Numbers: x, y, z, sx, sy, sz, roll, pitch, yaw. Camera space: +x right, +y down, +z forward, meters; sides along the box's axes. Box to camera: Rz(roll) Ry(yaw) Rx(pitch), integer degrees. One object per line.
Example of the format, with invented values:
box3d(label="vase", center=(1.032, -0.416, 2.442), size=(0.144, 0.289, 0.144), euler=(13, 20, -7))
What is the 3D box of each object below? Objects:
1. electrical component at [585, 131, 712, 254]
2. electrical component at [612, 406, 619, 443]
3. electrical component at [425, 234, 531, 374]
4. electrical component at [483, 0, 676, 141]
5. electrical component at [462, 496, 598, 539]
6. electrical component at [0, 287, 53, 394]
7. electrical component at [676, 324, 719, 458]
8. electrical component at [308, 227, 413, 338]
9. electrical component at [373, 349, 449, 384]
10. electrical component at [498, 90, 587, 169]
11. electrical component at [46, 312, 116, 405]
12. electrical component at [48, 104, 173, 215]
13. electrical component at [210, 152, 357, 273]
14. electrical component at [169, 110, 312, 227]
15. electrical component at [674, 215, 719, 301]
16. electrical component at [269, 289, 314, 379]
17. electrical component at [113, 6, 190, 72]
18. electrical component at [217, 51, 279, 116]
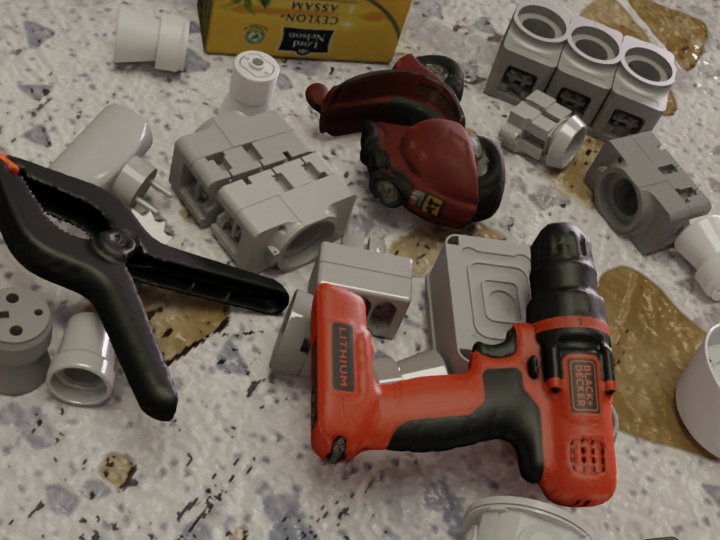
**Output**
box3d(label="electrical component", center=(0.233, -0.064, 0.886), size=(0.056, 0.050, 0.089), euler=(-15, 58, -28))
box3d(label="electrical component", center=(0.140, 0.110, 0.711), size=(0.048, 0.055, 0.066), euler=(16, 49, -5))
box3d(label="electrical component", center=(0.090, 0.038, 0.752), size=(0.078, 0.057, 0.113), euler=(7, 50, -12))
box3d(label="electrical component", center=(0.198, -0.179, 0.962), size=(0.150, 0.061, 0.089), euler=(22, 49, 1))
box3d(label="electrical component", center=(0.096, 0.171, 0.631), size=(0.080, 0.080, 0.051), euler=(21, 54, 0))
box3d(label="electrical component", center=(-0.210, 0.043, 0.653), size=(0.045, 0.055, 0.045), euler=(9, 50, -11))
box3d(label="electrical component", center=(0.277, 0.089, 0.766), size=(0.099, 0.064, 0.099), euler=(9, 50, -11))
box3d(label="electrical component", center=(0.000, 0.000, 0.761), size=(0.066, 0.047, 0.076), euler=(11, 49, -9))
box3d(label="electrical component", center=(0.026, 0.077, 0.708), size=(0.055, 0.045, 0.045), euler=(-6, 54, -22))
box3d(label="electrical component", center=(0.158, -0.117, 0.910), size=(0.055, 0.048, 0.066), euler=(33, 49, 20))
box3d(label="electrical component", center=(-0.170, 0.054, 0.668), size=(0.040, 0.040, 0.046), euler=(11, 44, -9))
box3d(label="electrical component", center=(-0.171, -0.068, 0.765), size=(0.079, 0.043, 0.077), euler=(34, 54, -2))
box3d(label="electrical component", center=(-0.053, -0.038, 0.773), size=(0.089, 0.050, 0.055), euler=(-24, 62, -32))
box3d(label="electrical component", center=(-0.091, -0.079, 0.795), size=(0.089, 0.050, 0.055), euler=(-22, 61, -32))
box3d(label="electrical component", center=(0.286, -0.009, 0.862), size=(0.045, 0.045, 0.055), euler=(-9, 55, -24))
box3d(label="electrical component", center=(-0.029, 0.046, 0.711), size=(0.047, 0.055, 0.055), euler=(20, 49, -6))
box3d(label="electrical component", center=(-0.167, -0.184, 0.861), size=(0.055, 0.045, 0.045), euler=(7, 50, -12))
box3d(label="electrical component", center=(-0.085, -0.136, 0.834), size=(0.044, 0.065, 0.044), euler=(9, 50, -11))
